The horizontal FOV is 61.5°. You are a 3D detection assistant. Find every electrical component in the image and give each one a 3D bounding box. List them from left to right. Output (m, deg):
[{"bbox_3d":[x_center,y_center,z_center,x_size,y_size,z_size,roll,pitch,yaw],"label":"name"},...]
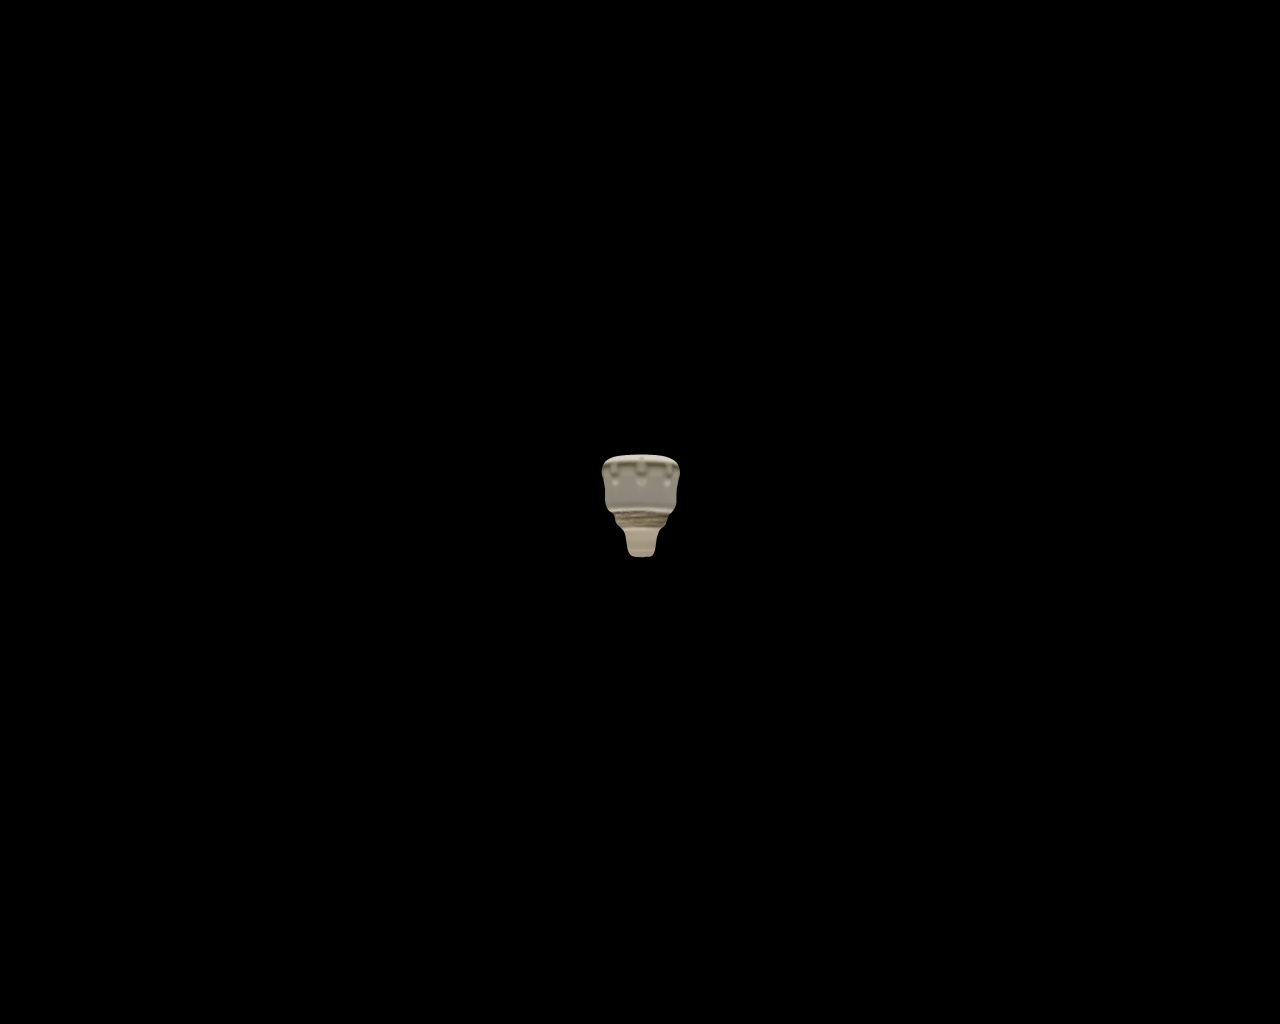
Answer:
[{"bbox_3d":[0.001,-0.003,0.650,0.048,0.062,0.048,0,-4,0],"label":"electrical component"}]
